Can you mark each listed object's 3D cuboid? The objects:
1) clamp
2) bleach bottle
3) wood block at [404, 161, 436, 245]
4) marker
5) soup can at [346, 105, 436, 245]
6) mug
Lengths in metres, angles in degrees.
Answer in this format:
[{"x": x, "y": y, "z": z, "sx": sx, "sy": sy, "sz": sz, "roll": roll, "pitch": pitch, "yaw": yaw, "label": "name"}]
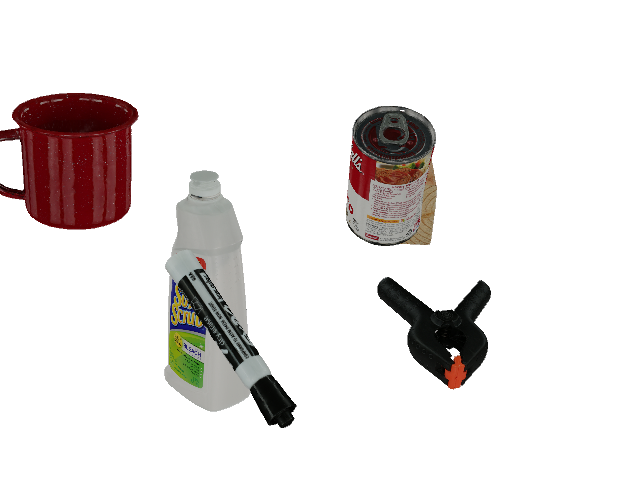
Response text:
[{"x": 0.134, "y": 0.086, "z": 1.080, "sx": 0.120, "sy": 0.039, "sz": 0.171, "roll": -8, "pitch": 34, "yaw": -9, "label": "clamp"}, {"x": -0.119, "y": 0.047, "z": 1.095, "sx": 0.067, "sy": 0.251, "sz": 0.103, "roll": -20, "pitch": 33, "yaw": -36, "label": "bleach bottle"}, {"x": 0.107, "y": -0.082, "z": 1.490, "sx": 0.091, "sy": 0.090, "sz": 0.206, "roll": 3, "pitch": 28, "yaw": 0, "label": "wood block"}, {"x": -0.051, "y": 0.056, "z": 0.613, "sx": 0.020, "sy": 0.121, "sz": 0.020, "roll": -31, "pitch": -22, "yaw": -14, "label": "marker"}, {"x": 0.057, "y": -0.053, "z": 0.897, "sx": 0.068, "sy": 0.068, "sz": 0.102, "roll": 0, "pitch": -42, "yaw": -3, "label": "soup can"}, {"x": -0.198, "y": -0.059, "z": 0.817, "sx": 0.117, "sy": 0.081, "sz": 0.093, "roll": -5, "pitch": 28, "yaw": -19, "label": "mug"}]
